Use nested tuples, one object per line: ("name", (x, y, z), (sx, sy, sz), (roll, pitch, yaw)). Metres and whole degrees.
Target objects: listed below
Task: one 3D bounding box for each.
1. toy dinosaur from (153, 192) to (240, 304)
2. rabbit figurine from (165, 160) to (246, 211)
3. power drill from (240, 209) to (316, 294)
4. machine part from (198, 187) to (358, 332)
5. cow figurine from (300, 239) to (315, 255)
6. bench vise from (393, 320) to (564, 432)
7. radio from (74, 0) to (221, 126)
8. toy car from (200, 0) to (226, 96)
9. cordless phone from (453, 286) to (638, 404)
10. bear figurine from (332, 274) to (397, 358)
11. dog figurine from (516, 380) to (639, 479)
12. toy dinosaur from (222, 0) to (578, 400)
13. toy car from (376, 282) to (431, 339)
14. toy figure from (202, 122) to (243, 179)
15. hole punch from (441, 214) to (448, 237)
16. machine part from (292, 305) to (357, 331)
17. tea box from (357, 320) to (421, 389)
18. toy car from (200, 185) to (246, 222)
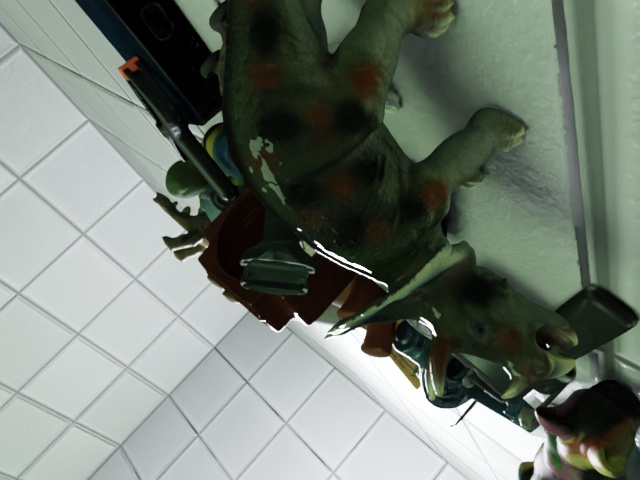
("toy dinosaur", (-0.149, 0.022, 1.090), (0.472, 0.198, 0.105), (35, 166, 13))
("rabbit figurine", (-0.194, -0.107, 0.966), (0.170, 0.121, 0.159), (19, -129, -42))
("power drill", (-0.035, -0.048, 0.591), (0.086, 0.207, 0.232), (13, 158, -4))
("machine part", (-0.044, 0.005, 0.718), (0.202, 0.201, 0.087), (31, 163, 43))
("cow figurine", (-0.001, -0.004, 0.871), (0.098, 0.068, 0.167), (42, 167, 35))
("bench vise", (0.215, 0.195, 0.738), (0.223, 0.129, 0.241), (46, 171, -29))
("radio", (-0.215, -0.257, 0.701), (0.131, 0.073, 0.229), (25, 159, 52))
("toy car", (-0.088, -0.186, 0.589), (0.089, 0.053, 0.202), (43, 166, -12))
("cordless phone", (0.201, 0.074, 0.523), (0.147, 0.089, 0.184), (41, 156, 16))
("bear figurine", (0.011, 0.083, 0.772), (0.196, 0.132, 0.120), (-1, 138, 30))
("dog figurine", (0.277, 0.243, 0.584), (0.109, 0.191, 0.219), (41, -176, 40))
("toy dinosaur", (0.015, -0.060, 0.362), (0.404, 0.192, 0.131), (46, 165, -16))
("toy car", (0.110, 0.044, 0.660), (0.201, 0.073, 0.056), (48, 166, -19))
("toy figure", (-0.125, -0.135, 0.798), (0.089, 0.082, 0.180), (67, 168, -14))
("hole punch", (0.074, -0.032, 0.551), (0.116, 0.092, 0.142), (6, 150, 18))
("machine part", (0.032, 0.121, 0.974), (0.243, 0.079, 0.079), (9, 157, 12))
("tea box", (0.134, 0.156, 0.894), (0.169, 0.098, 0.068), (49, 167, -29))
("toy car", (-0.109, -0.039, 0.863), (0.162, 0.102, 0.109), (2, -173, -5))
